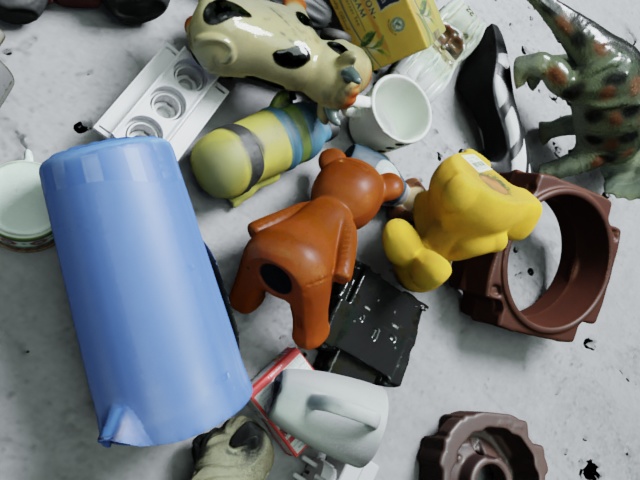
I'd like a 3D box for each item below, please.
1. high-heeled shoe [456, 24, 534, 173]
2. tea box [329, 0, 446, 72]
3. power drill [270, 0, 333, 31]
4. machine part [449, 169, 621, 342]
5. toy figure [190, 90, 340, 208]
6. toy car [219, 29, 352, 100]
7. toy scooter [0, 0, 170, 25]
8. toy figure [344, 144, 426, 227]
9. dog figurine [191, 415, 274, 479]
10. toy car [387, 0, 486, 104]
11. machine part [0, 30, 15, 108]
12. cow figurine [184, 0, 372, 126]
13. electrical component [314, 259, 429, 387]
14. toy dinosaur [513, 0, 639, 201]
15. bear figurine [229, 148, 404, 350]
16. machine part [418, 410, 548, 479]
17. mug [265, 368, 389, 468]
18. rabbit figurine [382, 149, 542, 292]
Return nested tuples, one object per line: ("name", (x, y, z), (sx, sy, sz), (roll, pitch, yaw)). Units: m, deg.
("high-heeled shoe", (0.270, -0.179, 0.769), (0.145, 0.086, 0.248), (21, 76, -23))
("tea box", (0.068, -0.300, 0.644), (0.068, 0.098, 0.169), (-49, 116, -40))
("power drill", (-0.082, -0.373, 0.640), (0.232, 0.086, 0.207), (10, 82, -26))
("machine part", (0.283, 0.022, 0.699), (0.201, 0.087, 0.201), (15, 92, -24))
("toy figure", (-0.058, -0.107, 0.582), (0.180, 0.089, 0.082), (-29, 80, -26))
("toy car", (-0.051, -0.218, 0.630), (0.202, 0.053, 0.089), (6, 97, -24))
("toy scooter", (-0.245, -0.289, 0.537), (0.184, 0.075, 0.135), (-13, 85, -24))
("toy figure", (0.091, -0.059, 0.668), (0.154, 0.058, 0.064), (32, 102, -19))
("dog figurine", (-0.090, 0.281, 0.491), (0.190, 0.121, 0.172), (-45, 135, -44))
("toy car", (0.163, -0.259, 0.744), (0.073, 0.056, 0.202), (44, 64, -13))
("machine part", (-0.333, -0.086, 0.448), (0.079, 0.079, 0.243), (26, 68, -20))
("cow figurine", (-0.034, -0.187, 0.541), (0.195, 0.085, 0.127), (7, 50, -25))
("electrical component", (0.049, 0.106, 0.611), (0.115, 0.058, 0.134), (31, 67, -16))
("toy dinosaur", (0.383, -0.190, 0.731), (0.404, 0.192, 0.131), (53, 42, -41))
("bear figurine", (0.000, -0.005, 0.576), (0.120, 0.131, 0.196), (25, 44, 15))
("machine part", (0.195, 0.291, 0.647), (0.179, 0.056, 0.179), (6, 76, -25))
("mug", (0.005, 0.166, 0.518), (0.107, 0.109, 0.081), (21, 73, -8))
("rabbit figurine", (0.140, 0.001, 0.600), (0.122, 0.173, 0.162), (44, 37, 13))
